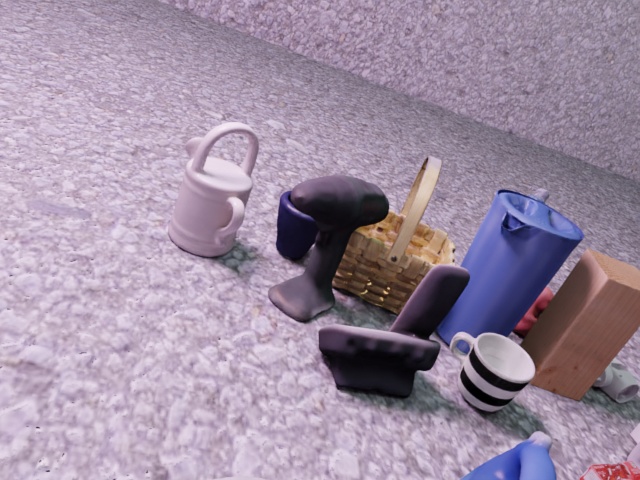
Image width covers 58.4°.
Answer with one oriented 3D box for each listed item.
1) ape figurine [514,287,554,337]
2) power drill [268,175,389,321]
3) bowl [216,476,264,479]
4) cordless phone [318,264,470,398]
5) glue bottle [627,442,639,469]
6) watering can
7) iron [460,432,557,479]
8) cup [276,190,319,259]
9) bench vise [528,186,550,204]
[{"bbox_3d":[0.370,0.122,0.989,0.076,0.092,0.078,38,30,26],"label":"ape figurine"},{"bbox_3d":[0.007,0.003,0.781,0.075,0.208,0.230,35,28,21],"label":"power drill"},{"bbox_3d":[-0.054,0.260,0.405,0.167,0.075,0.167,19,27,-10],"label":"bowl"},{"bbox_3d":[0.092,0.095,0.706,0.148,0.185,0.094,11,29,-24],"label":"cordless phone"},{"bbox_3d":[0.480,0.256,0.739,0.037,0.173,0.078,1,34,-38],"label":"glue bottle"},{"bbox_3d":[-0.153,-0.085,0.829,0.172,0.194,0.101,35,28,21],"label":"watering can"},{"bbox_3d":[0.178,0.252,0.535,0.118,0.141,0.259,31,27,14],"label":"iron"},{"bbox_3d":[-0.023,-0.019,0.924,0.118,0.095,0.091,1,34,-37],"label":"cup"},{"bbox_3d":[0.335,0.018,1.008,0.121,0.219,0.208,27,27,7],"label":"bench vise"}]
